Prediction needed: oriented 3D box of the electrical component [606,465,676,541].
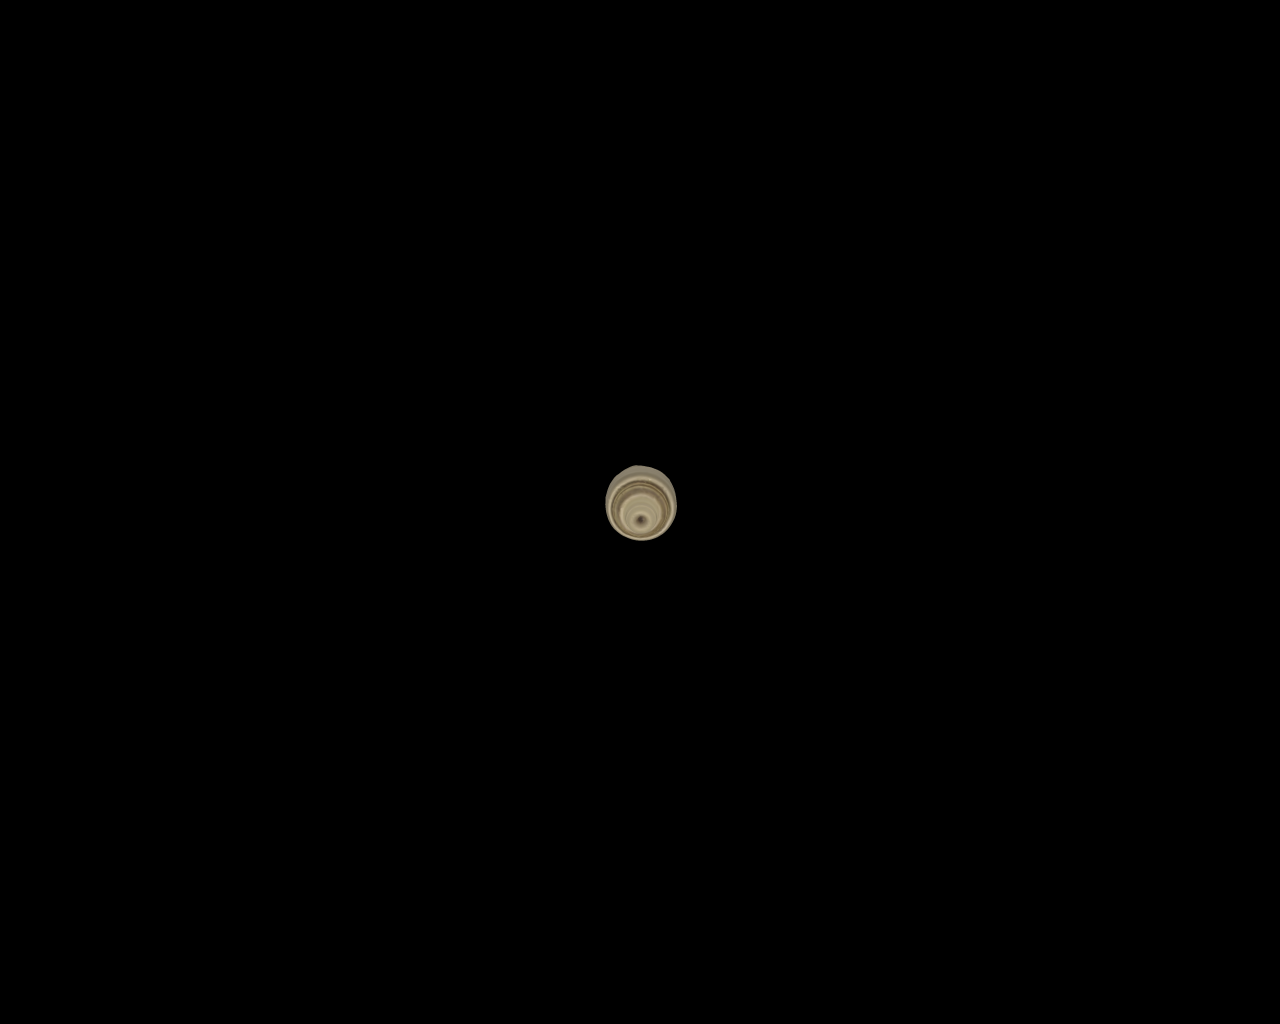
[{"bbox_3d":[0.001,-0.003,0.650,0.043,0.043,0.062,0,16,0],"label":"electrical component"}]
